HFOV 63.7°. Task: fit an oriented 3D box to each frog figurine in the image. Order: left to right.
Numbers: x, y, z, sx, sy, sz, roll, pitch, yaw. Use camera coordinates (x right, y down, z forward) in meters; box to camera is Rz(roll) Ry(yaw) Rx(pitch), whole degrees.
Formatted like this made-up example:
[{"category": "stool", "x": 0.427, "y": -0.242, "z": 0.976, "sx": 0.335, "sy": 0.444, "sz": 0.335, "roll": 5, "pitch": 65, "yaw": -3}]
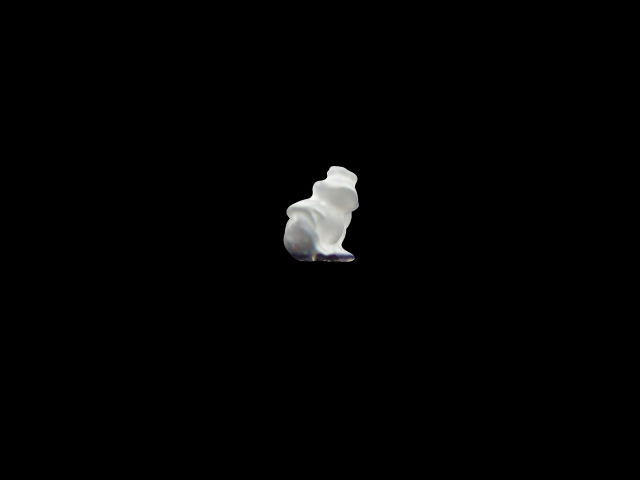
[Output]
[{"category": "frog figurine", "x": 0.003, "y": -0.043, "z": 0.850, "sx": 0.137, "sy": 0.160, "sz": 0.122, "roll": 5, "pitch": -7, "yaw": -43}]
